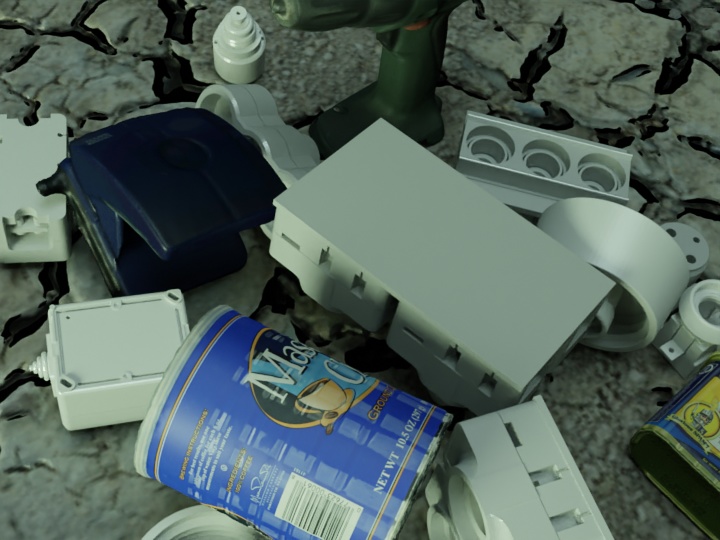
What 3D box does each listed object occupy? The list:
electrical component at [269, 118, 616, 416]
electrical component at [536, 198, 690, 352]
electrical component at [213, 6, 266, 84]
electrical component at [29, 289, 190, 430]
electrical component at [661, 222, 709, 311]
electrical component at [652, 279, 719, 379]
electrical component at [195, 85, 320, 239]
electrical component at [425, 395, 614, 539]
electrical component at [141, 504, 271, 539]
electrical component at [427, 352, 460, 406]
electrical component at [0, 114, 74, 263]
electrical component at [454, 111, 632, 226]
[{"bbox_3d":[0.047,0.001,0.672,0.186,0.060,0.105,37,54,17],"label":"electrical component"},{"bbox_3d":[0.157,0.010,0.717,0.108,0.108,0.060,28,62,10],"label":"electrical component"},{"bbox_3d":[-0.092,-0.174,0.820,0.040,0.078,0.040,2,70,-5],"label":"electrical component"},{"bbox_3d":[-0.152,0.058,0.659,0.096,0.061,0.061,-7,58,-14],"label":"electrical component"},{"bbox_3d":[0.217,-0.001,0.763,0.045,0.055,0.045,4,56,-6],"label":"electrical component"},{"bbox_3d":[0.236,0.039,0.739,0.066,0.055,0.048,-27,64,-24],"label":"electrical component"},{"bbox_3d":[-0.054,-0.079,0.775,0.074,0.052,0.138,-11,55,-46],"label":"electrical component"},{"bbox_3d":[0.099,0.180,0.591,0.060,0.105,0.186,-14,59,-18],"label":"electrical component"},{"bbox_3d":[-0.080,0.180,0.589,0.108,0.060,0.108,4,56,-6],"label":"electrical component"},{"bbox_3d":[0.076,0.064,0.703,0.062,0.048,0.048,2,56,-16],"label":"electrical component"},{"bbox_3d":[-0.221,-0.053,0.726,0.050,0.055,0.089,-2,57,-11],"label":"electrical component"},{"bbox_3d":[0.128,-0.063,0.786,0.121,0.063,0.078,14,55,0],"label":"electrical component"}]
